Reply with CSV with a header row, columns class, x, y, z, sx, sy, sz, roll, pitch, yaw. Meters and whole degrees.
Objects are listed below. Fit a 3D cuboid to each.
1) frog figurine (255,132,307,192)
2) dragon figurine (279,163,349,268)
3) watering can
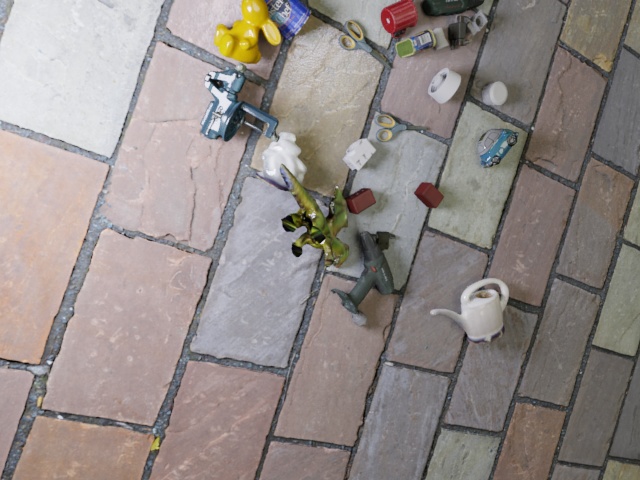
class,x,y,z,sx,sy,sz,roll,pitch,yaw
frog figurine,-0.097,-0.224,1.465,0.137,0.123,0.158,25,97,-6
dragon figurine,0.005,-0.076,1.517,0.247,0.122,0.403,-48,130,-50
watering can,0.540,0.268,1.819,0.350,0.104,0.222,-21,105,-23
